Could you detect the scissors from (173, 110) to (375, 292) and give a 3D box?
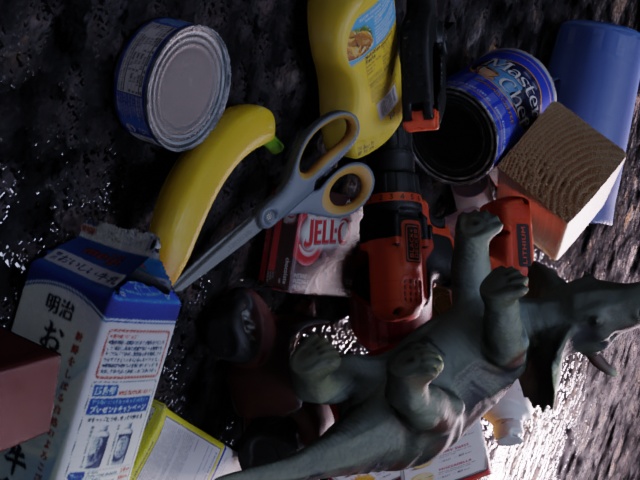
[{"bbox_3d":[-0.027,-0.014,0.849,0.201,0.016,0.096,-52,127,-9],"label":"scissors"}]

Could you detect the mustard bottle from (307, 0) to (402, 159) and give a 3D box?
[{"bbox_3d":[0.028,-0.167,0.869,0.096,0.058,0.191,-50,145,-36],"label":"mustard bottle"}]

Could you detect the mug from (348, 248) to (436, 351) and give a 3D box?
[{"bbox_3d":[0.068,0.050,1.055,0.081,0.093,0.117,84,1,-46],"label":"mug"}]

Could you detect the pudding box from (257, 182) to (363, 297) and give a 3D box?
[{"bbox_3d":[-0.006,0.001,0.922,0.113,0.039,0.090,9,90,-62],"label":"pudding box"}]

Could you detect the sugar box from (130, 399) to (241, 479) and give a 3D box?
[{"bbox_3d":[-0.120,0.190,0.846,0.093,0.048,0.176,-63,154,-15],"label":"sugar box"}]

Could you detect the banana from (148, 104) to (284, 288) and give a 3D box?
[{"bbox_3d":[-0.074,-0.046,0.765,0.197,0.037,0.069,-53,129,-45],"label":"banana"}]

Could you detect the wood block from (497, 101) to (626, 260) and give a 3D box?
[{"bbox_3d":[0.245,-0.056,1.110,0.090,0.091,0.206,-49,166,-2],"label":"wood block"}]

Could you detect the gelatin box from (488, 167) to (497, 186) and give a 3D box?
[{"bbox_3d":[0.215,-0.117,1.227,0.073,0.030,0.089,53,57,-28],"label":"gelatin box"}]

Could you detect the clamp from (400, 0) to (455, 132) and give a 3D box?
[{"bbox_3d":[0.095,-0.173,0.940,0.164,0.036,0.210,59,31,-57],"label":"clamp"}]

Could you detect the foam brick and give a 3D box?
[{"bbox_3d":[-0.197,0.081,0.613,0.051,0.078,0.053,-15,120,-58],"label":"foam brick"}]

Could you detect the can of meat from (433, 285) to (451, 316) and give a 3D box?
[{"bbox_3d":[0.155,0.098,1.251,0.083,0.058,0.102,-12,117,-59],"label":"can of meat"}]

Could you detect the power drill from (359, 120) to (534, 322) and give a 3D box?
[{"bbox_3d":[0.116,-0.013,0.984,0.187,0.057,0.184,6,79,-37],"label":"power drill"}]

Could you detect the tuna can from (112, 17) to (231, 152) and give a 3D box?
[{"bbox_3d":[-0.099,-0.105,0.715,0.086,0.034,0.086,-37,137,-45],"label":"tuna can"}]

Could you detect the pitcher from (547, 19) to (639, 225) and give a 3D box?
[{"bbox_3d":[0.316,-0.146,1.324,0.149,0.145,0.243,-4,107,-72],"label":"pitcher"}]

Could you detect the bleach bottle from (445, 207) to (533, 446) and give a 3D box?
[{"bbox_3d":[0.183,0.095,1.144,0.102,0.068,0.251,26,49,-39],"label":"bleach bottle"}]

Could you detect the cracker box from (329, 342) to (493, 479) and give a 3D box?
[{"bbox_3d":[0.078,0.190,1.076,0.164,0.072,0.213,-20,139,0],"label":"cracker box"}]

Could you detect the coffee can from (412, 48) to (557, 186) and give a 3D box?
[{"bbox_3d":[0.164,-0.127,1.082,0.140,0.103,0.103,-35,135,-47],"label":"coffee can"}]
